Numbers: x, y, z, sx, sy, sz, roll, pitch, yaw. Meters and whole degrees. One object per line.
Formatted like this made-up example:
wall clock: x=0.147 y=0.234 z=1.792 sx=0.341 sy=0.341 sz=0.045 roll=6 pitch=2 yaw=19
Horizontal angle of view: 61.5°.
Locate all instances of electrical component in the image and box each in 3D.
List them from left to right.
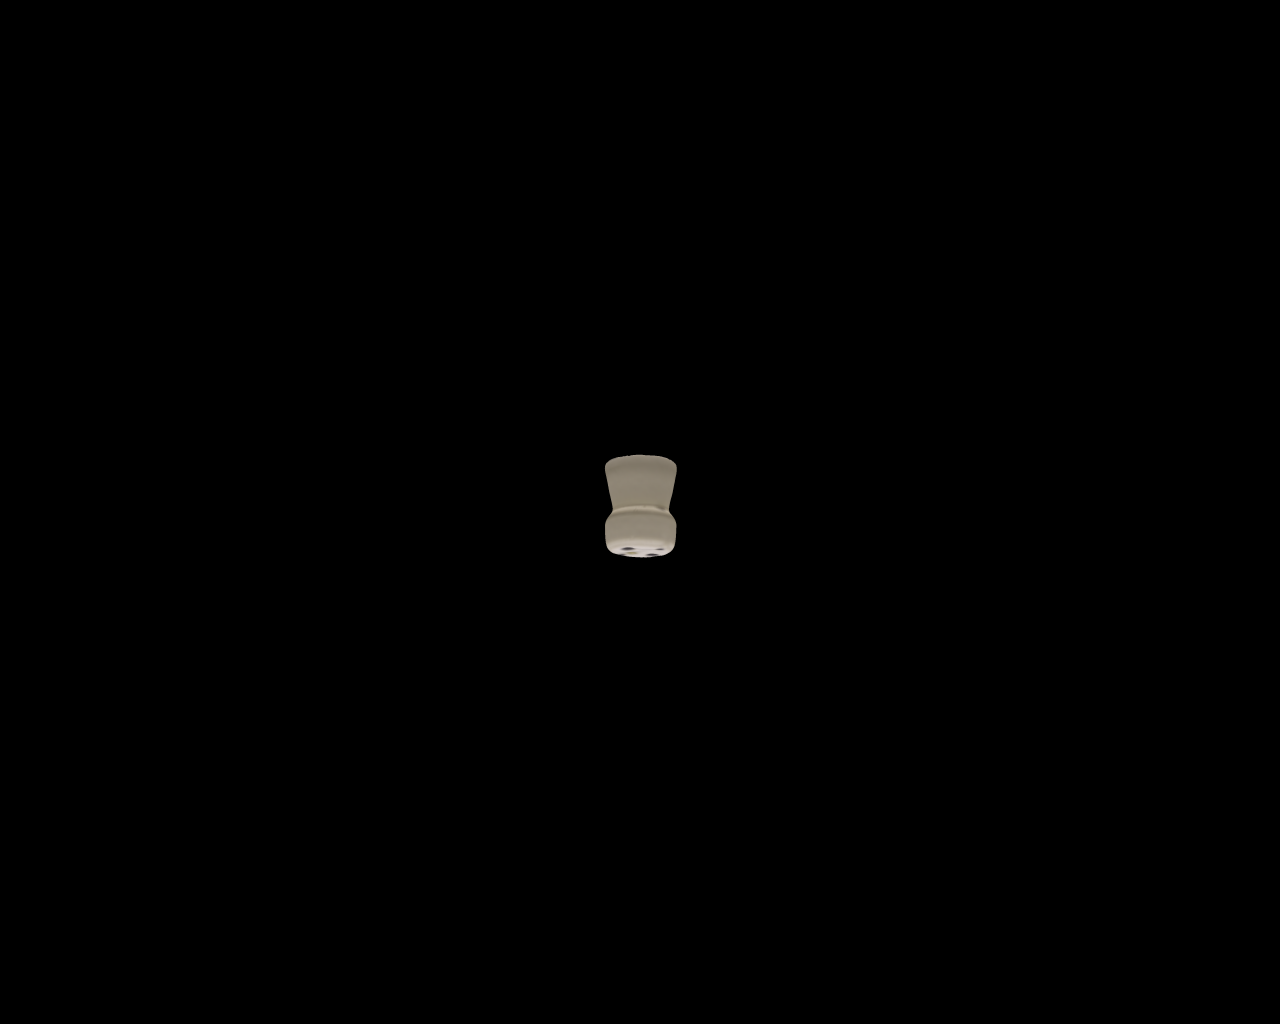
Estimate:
electrical component: x=0.001 y=-0.003 z=0.650 sx=0.045 sy=0.055 sz=0.045 roll=0 pitch=-13 yaw=0
